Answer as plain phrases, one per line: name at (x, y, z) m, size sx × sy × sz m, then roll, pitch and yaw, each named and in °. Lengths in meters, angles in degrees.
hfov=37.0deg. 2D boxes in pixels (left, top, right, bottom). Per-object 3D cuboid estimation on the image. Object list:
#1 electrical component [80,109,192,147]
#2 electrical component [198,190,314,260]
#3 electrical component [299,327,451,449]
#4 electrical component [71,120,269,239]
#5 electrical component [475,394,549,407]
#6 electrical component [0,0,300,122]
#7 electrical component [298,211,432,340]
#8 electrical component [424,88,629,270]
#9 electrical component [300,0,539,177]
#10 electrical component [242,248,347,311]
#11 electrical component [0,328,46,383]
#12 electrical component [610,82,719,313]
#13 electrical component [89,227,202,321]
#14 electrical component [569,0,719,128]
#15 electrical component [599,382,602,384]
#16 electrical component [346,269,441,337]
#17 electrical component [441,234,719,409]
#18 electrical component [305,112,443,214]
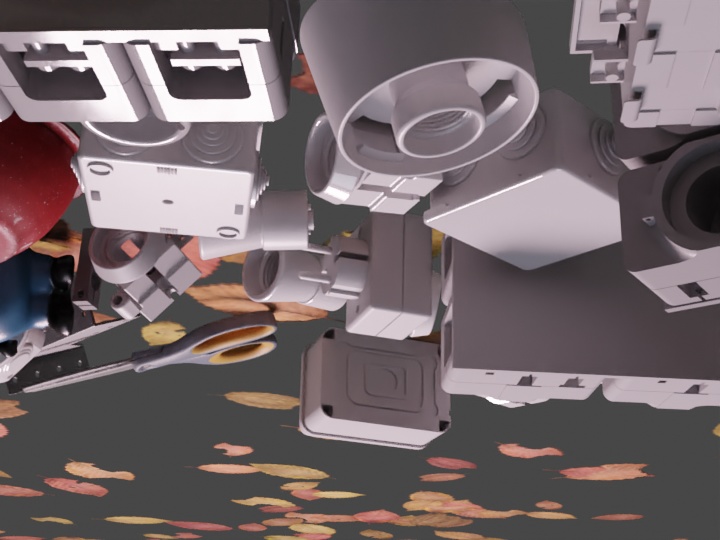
electrical component at (-0.098, -0.087, 0.475) m, size 0.055 × 0.047 × 0.055 m, roll 2°, pitch 157°, yaw 1°
electrical component at (-0.060, -0.029, 0.621) m, size 0.065 × 0.044 × 0.044 m, roll -1°, pitch 157°, yaw -5°
electrical component at (0.011, 0.097, 0.865) m, size 0.113 × 0.078 × 0.057 m, roll 10°, pitch 153°, yaw -19°
electrical component at (-0.096, -0.055, 0.550) m, size 0.100 × 0.048 × 0.099 m, roll 5°, pitch 158°, yaw -7°
electrical component at (0.112, 0.072, 0.824) m, size 0.078 × 0.058 × 0.057 m, roll -18°, pitch 153°, yaw 39°
electrical component at (-0.100, -0.103, 0.382) m, size 0.150 × 0.089 × 0.061 m, roll 0°, pitch 157°, yaw 4°
electrical component at (0.000, 0.000, 0.649) m, size 0.077 × 0.065 × 0.047 m, roll 9°, pitch 156°, yaw -17°
electrical component at (0.093, -0.045, 0.557) m, size 0.100 × 0.048 × 0.100 m, roll 22°, pitch 150°, yaw -39°
electrical component at (0.028, -0.086, 0.476) m, size 0.099 × 0.064 × 0.099 m, roll -11°, pitch 155°, yaw -5°
electrical component at (-0.038, 0.005, 0.697) m, size 0.065 × 0.044 × 0.044 m, roll 15°, pitch 154°, yaw -39°
electrical component at (-0.262, 0.038, 0.745) m, size 0.080 × 0.080 × 0.051 m, roll 1°, pitch 163°, yaw 3°
electrical component at (0.203, -0.057, 0.446) m, size 0.186 × 0.105 × 0.060 m, roll -14°, pitch 152°, yaw 33°
electrical component at (-0.134, -0.006, 0.661) m, size 0.066 × 0.048 × 0.055 m, roll -43°, pitch 146°, yaw -7°
electrical component at (0.121, -0.106, 0.391) m, size 0.079 × 0.063 × 0.121 m, roll -1°, pitch 157°, yaw 6°
electrical component at (0.158, 0.046, 0.753) m, size 0.108 × 0.060 × 0.108 m, roll 2°, pitch 157°, yaw 1°
electrical component at (0.023, 0.018, 0.718) m, size 0.055 × 0.048 × 0.066 m, roll 11°, pitch 157°, yaw -2°
electrical component at (0.143, 0.021, 0.638) m, size 0.186 × 0.105 × 0.060 m, roll 3°, pitch 157°, yaw -2°
electrical component at (0.005, -0.056, 0.545) m, size 0.055 × 0.048 × 0.066 m, roll 4°, pitch 158°, yaw -25°
